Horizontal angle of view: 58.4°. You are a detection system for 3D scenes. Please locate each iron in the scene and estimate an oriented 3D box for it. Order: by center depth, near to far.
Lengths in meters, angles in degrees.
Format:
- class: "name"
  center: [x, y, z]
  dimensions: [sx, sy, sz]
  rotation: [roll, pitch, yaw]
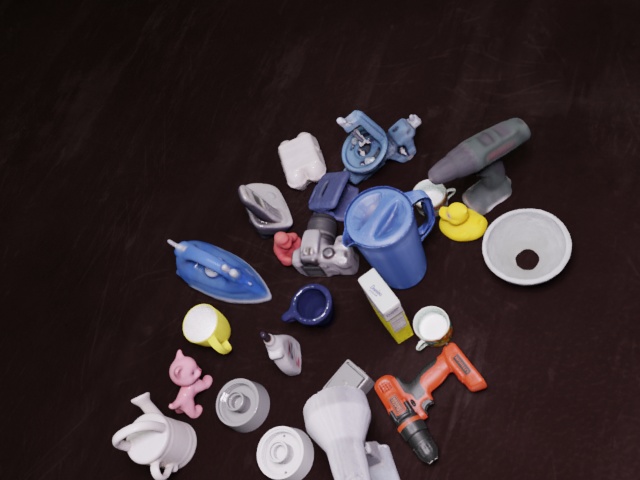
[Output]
- class: "iron"
  center: [-0.238, 0.066, 1.335]
  dimensions: [0.257, 0.142, 0.119]
  rotation: [19, 72, 28]

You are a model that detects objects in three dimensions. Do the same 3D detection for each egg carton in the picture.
- class: "egg carton"
  center: [-0.044, -0.200, 1.447]
  dimensions: [0.107, 0.070, 0.150]
  rotation: [-24, 57, 7]

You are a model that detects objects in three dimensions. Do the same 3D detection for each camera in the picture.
- class: "camera"
  center: [0.012, 0.005, 1.297]
  dimensions: [0.142, 0.101, 0.137]
  rotation: [-2, 63, 20]

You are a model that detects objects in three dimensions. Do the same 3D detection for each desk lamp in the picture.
- class: "desk lamp"
  center: [0.064, 0.380, 1.008]
  dimensions: [0.118, 0.214, 0.203]
  rotation: [-25, 57, 7]

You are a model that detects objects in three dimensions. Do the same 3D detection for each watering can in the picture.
- class: "watering can"
  center: [-0.346, 0.399, 1.165]
  dimensions: [0.101, 0.194, 0.172]
  rotation: [-45, 57, -6]

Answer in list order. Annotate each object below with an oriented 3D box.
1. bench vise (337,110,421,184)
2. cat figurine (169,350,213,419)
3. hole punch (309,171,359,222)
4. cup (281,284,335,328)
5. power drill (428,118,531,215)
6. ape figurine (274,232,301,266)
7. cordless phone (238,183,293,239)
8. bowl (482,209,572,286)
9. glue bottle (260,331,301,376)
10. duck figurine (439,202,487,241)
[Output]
- class: "bench vise"
  center: [0.123, -0.246, 1.318]
  dimensions: [0.207, 0.220, 0.121]
  rotation: [-45, 57, -6]
- class: "cat figurine"
  center: [-0.294, 0.309, 1.239]
  dimensions: [0.067, 0.118, 0.128]
  rotation: [4, 65, 23]
- class: "hole punch"
  center: [0.025, -0.108, 1.358]
  dimensions: [0.100, 0.091, 0.109]
  rotation: [14, 69, 27]
- class: "cup"
  center: [-0.017, 0.158, 1.229]
  dimensions: [0.117, 0.095, 0.091]
  rotation: [-27, 57, 5]
- class: "power drill"
  center: [0.334, -0.143, 1.188]
  dimensions: [0.229, 0.209, 0.075]
  rotation: [-37, 56, -1]
- class: "ape figurine"
  center: [-0.079, 0.013, 1.332]
  dimensions: [0.076, 0.092, 0.078]
  rotation: [25, 74, 30]
- class: "cordless phone"
  center: [-0.147, -0.099, 1.362]
  dimensions: [0.094, 0.185, 0.147]
  rotation: [-30, 57, 4]
- class: "bowl"
  center: [0.413, 0.025, 1.148]
  dimensions: [0.167, 0.075, 0.167]
  rotation: [-9, 60, 16]
- class: "glue bottle"
  center: [-0.084, 0.221, 1.173]
  dimensions: [0.037, 0.173, 0.078]
  rotation: [-16, 59, 13]
- class: "duck figurine"
  center: [0.302, -0.046, 1.222]
  dimensions: [0.104, 0.086, 0.077]
  rotation: [12, 68, 26]
